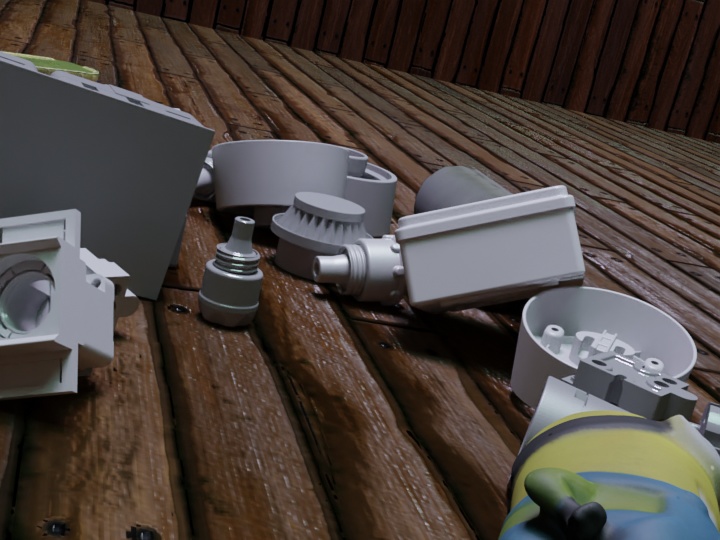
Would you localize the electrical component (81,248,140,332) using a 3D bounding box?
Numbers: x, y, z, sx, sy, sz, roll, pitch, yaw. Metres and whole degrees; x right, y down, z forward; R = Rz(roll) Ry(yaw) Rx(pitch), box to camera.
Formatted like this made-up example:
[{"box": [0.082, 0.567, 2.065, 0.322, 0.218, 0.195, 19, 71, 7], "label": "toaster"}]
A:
[{"box": [-0.156, 0.007, 0.552, 0.055, 0.048, 0.066, 34, 24, 34], "label": "electrical component"}]

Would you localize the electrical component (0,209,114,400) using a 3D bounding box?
[{"box": [-0.138, 0.018, 0.474, 0.042, 0.081, 0.064, -6, -18, 12], "label": "electrical component"}]

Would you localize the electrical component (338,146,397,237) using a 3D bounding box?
[{"box": [-0.019, -0.075, 0.939, 0.108, 0.060, 0.108, 13, 15, -4], "label": "electrical component"}]

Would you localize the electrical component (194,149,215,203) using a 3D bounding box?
[{"box": [-0.124, -0.076, 0.886, 0.048, 0.048, 0.062, 21, 24, 24], "label": "electrical component"}]

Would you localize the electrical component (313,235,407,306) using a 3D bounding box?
[{"box": [0.000, 0.000, 0.722, 0.062, 0.048, 0.048, 1, 19, -20], "label": "electrical component"}]

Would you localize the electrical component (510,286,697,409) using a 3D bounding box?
[{"box": [0.136, 0.053, 0.613, 0.099, 0.064, 0.099, 13, 15, -4], "label": "electrical component"}]

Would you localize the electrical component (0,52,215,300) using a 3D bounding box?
[{"box": [-0.192, -0.063, 0.608, 0.186, 0.105, 0.060, 16, 12, -25], "label": "electrical component"}]

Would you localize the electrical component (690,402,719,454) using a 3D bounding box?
[{"box": [0.195, 0.092, 0.558, 0.076, 0.047, 0.083, 17, 15, 13], "label": "electrical component"}]

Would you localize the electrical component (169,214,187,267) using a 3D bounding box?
[{"box": [-0.146, -0.052, 0.714, 0.047, 0.075, 0.083, 7, 17, -26], "label": "electrical component"}]

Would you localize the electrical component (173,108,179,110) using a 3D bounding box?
[{"box": [-0.182, -0.088, 0.810, 0.121, 0.063, 0.078, -4, 64, -50], "label": "electrical component"}]

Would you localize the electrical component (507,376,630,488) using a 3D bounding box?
[{"box": [0.099, 0.083, 0.494, 0.047, 0.055, 0.055, 21, 16, 11], "label": "electrical component"}]

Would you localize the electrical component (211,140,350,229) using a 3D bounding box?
[{"box": [-0.062, -0.063, 0.841, 0.108, 0.060, 0.108, 1, -2, 0], "label": "electrical component"}]

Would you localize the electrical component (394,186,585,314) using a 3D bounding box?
[{"box": [0.086, -0.009, 0.686, 0.109, 0.056, 0.109, -11, -7, 10], "label": "electrical component"}]

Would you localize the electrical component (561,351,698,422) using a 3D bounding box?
[{"box": [0.129, 0.076, 0.539, 0.066, 0.055, 0.048, 24, 18, 34], "label": "electrical component"}]

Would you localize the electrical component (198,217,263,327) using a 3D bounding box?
[{"box": [-0.072, 0.000, 0.620, 0.035, 0.061, 0.035, 13, 15, -3], "label": "electrical component"}]
